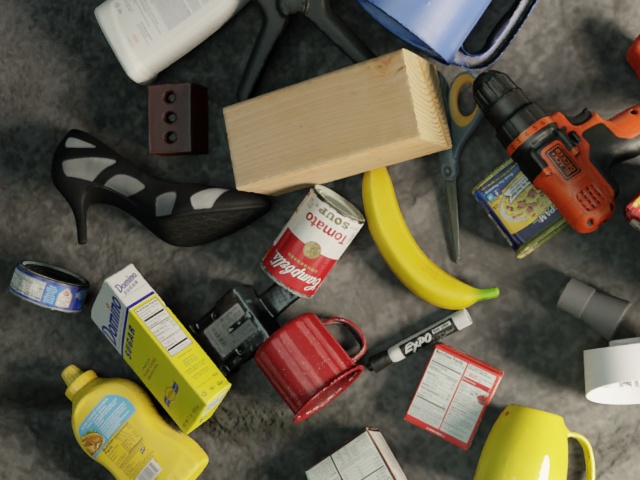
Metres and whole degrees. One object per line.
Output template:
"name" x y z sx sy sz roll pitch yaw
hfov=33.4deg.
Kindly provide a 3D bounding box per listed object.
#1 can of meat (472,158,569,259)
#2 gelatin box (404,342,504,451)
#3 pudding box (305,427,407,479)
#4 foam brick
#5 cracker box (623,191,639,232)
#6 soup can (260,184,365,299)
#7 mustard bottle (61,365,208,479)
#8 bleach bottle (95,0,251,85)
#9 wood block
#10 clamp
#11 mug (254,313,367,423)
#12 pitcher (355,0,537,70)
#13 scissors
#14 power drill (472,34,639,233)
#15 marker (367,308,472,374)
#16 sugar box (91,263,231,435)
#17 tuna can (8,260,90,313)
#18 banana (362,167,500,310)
"can of meat" 0.214 -0.044 1.062 0.102 0.057 0.084 -38 78 13
"gelatin box" 0.138 0.160 1.099 0.073 0.030 0.089 25 97 17
"pudding box" 0.047 0.266 1.109 0.090 0.039 0.113 -36 65 13
"foam brick" -0.156 -0.132 1.174 0.053 0.051 0.078 -2 90 16
"cracker box" 0.372 0.025 0.958 0.214 0.164 0.072 45 99 12
"soup can" -0.007 0.001 1.119 0.068 0.068 0.102 38 104 13
"mustard bottle" -0.220 0.212 1.192 0.192 0.058 0.096 44 106 12
"bleach bottle" -0.117 -0.275 1.158 0.251 0.068 0.102 -30 86 12
"wood block" 0.016 -0.114 1.082 0.206 0.090 0.091 -14 81 26
"clamp" -0.016 -0.244 1.113 0.164 0.036 0.210 -2 107 9
"mug" -0.005 0.124 1.119 0.117 0.093 0.081 -34 74 -17
"pitcher" 0.151 -0.297 1.051 0.145 0.149 0.243 41 98 28
"scissors" 0.146 -0.083 1.086 0.096 0.016 0.202 -20 84 45
"power drill" 0.262 -0.124 1.015 0.187 0.057 0.184 -35 80 -7
"marker" 0.102 0.107 1.115 0.121 0.020 0.020 -30 82 15
"sugar box" -0.176 0.120 1.162 0.176 0.048 0.093 46 143 10
"tuna can" -0.304 0.052 1.202 0.086 0.086 0.034 21 95 15
"banana" 0.097 0.005 1.108 0.069 0.037 0.198 -41 79 -1
